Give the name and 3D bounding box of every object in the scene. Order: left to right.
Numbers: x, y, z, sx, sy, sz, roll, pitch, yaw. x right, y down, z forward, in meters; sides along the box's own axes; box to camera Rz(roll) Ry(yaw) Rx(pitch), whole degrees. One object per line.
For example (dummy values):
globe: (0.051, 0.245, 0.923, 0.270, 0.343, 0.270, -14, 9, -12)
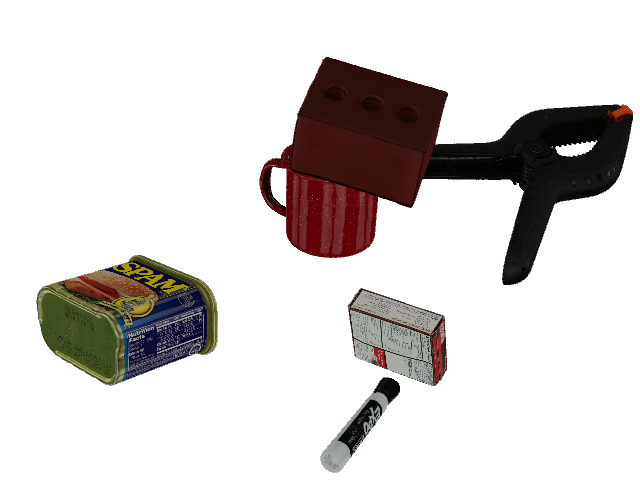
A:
can of meat: (-0.137, 0.055, 0.748, 0.102, 0.057, 0.083, 19, 26, 40)
mug: (-0.001, -0.040, 0.956, 0.117, 0.081, 0.093, 12, 31, 17)
marker: (0.034, 0.142, 0.841, 0.020, 0.020, 0.121, 0, 22, 28)
foam brick: (0.028, -0.063, 0.623, 0.078, 0.053, 0.051, 17, -35, 8)
pudding box: (0.090, 0.112, 1.244, 0.114, 0.090, 0.039, 16, 46, 26)
clamp: (0.163, -0.048, 0.803, 0.209, 0.036, 0.165, -20, 46, -20)
